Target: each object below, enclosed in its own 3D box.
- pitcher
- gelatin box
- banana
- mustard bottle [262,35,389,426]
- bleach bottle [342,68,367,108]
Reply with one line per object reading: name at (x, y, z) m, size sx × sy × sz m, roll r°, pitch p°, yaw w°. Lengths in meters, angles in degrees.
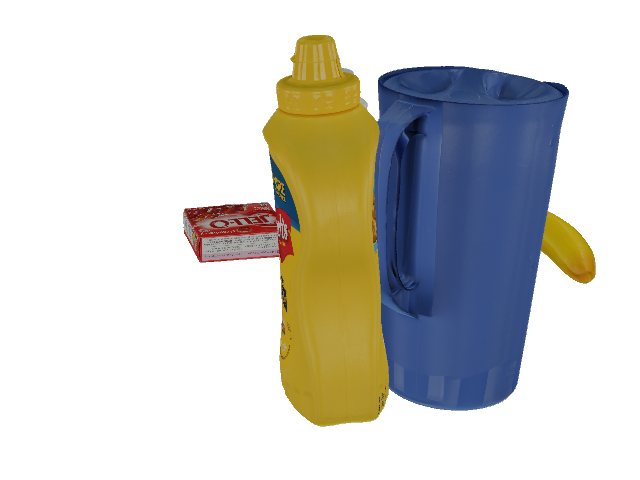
pitcher at (0.095, 0.000, 0.779) m, size 0.149 × 0.243 × 0.145 m, roll 0°, pitch 19°, yaw -5°
gelatin box at (-0.081, -0.009, 1.022) m, size 0.089 × 0.030 × 0.073 m, roll -5°, pitch 25°, yaw -17°
banana at (0.199, -0.006, 1.033) m, size 0.069 × 0.037 × 0.198 m, roll -39°, pitch 38°, yaw -24°
mustard bottle at (0.003, -0.009, 0.547) m, size 0.058 × 0.192 × 0.096 m, roll -5°, pitch 22°, yaw -4°
bleach bottle at (0.022, -0.070, 1.198) m, size 0.102 × 0.251 × 0.068 m, roll -14°, pitch 31°, yaw -30°
